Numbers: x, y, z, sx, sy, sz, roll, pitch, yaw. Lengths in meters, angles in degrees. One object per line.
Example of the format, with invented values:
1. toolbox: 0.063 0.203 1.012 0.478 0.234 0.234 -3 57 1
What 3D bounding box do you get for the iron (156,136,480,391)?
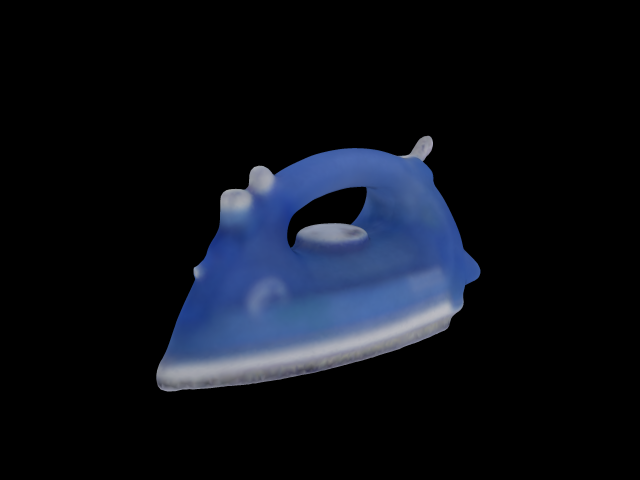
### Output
1. iron: 0.004 0.001 0.400 0.259 0.141 0.118 -11 16 -41
